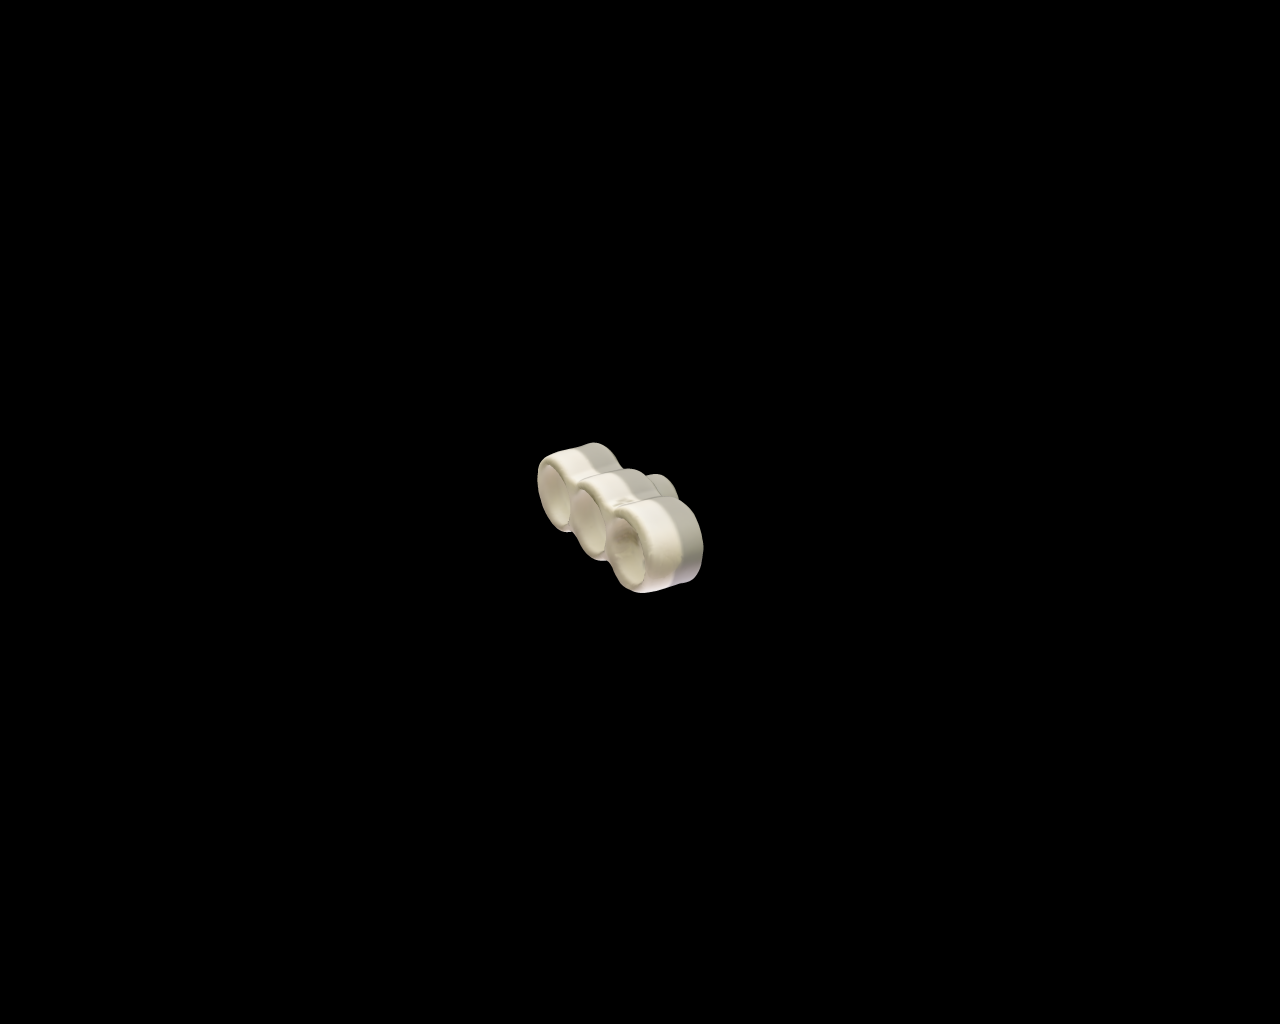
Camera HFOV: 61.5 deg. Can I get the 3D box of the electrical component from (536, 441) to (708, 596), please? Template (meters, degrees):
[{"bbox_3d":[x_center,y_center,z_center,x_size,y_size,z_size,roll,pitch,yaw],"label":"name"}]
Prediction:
[{"bbox_3d":[0.001,-0.003,0.650,0.074,0.052,0.138,-16,31,-28],"label":"electrical component"}]
